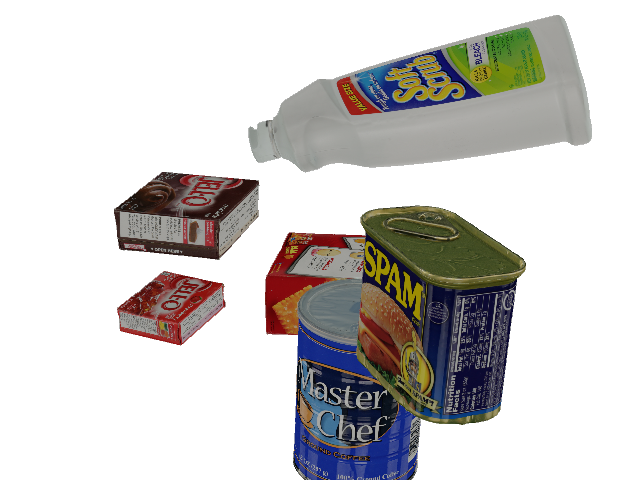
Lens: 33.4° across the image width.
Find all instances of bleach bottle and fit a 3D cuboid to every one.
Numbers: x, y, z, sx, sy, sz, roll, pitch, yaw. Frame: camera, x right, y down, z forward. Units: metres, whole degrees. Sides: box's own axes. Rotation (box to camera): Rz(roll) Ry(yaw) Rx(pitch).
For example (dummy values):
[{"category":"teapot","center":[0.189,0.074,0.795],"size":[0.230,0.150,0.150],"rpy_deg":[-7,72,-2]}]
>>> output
[{"category":"bleach bottle","center":[0.068,-0.095,0.805],"size":[0.251,0.102,0.068],"rpy_deg":[-12,-43,11]}]

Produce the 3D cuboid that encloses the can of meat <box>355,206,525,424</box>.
[{"category":"can of meat","center":[0.059,0.038,0.563],"size":[0.057,0.084,0.102],"rpy_deg":[-6,23,-22]}]

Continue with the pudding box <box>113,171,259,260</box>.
[{"category":"pudding box","center":[-0.108,-0.023,0.887],"size":[0.090,0.039,0.113],"rpy_deg":[5,23,12]}]

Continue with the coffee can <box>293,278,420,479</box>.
[{"category":"coffee can","center":[0.031,0.114,0.841],"size":[0.103,0.140,0.103],"rpy_deg":[2,23,-1]}]

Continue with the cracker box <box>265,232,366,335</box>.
[{"category":"cracker box","center":[0.059,0.048,1.113],"size":[0.214,0.072,0.164],"rpy_deg":[3,16,6]}]

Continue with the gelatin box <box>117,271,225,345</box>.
[{"category":"gelatin box","center":[-0.148,0.066,1.072],"size":[0.073,0.030,0.089],"rpy_deg":[11,29,24]}]
